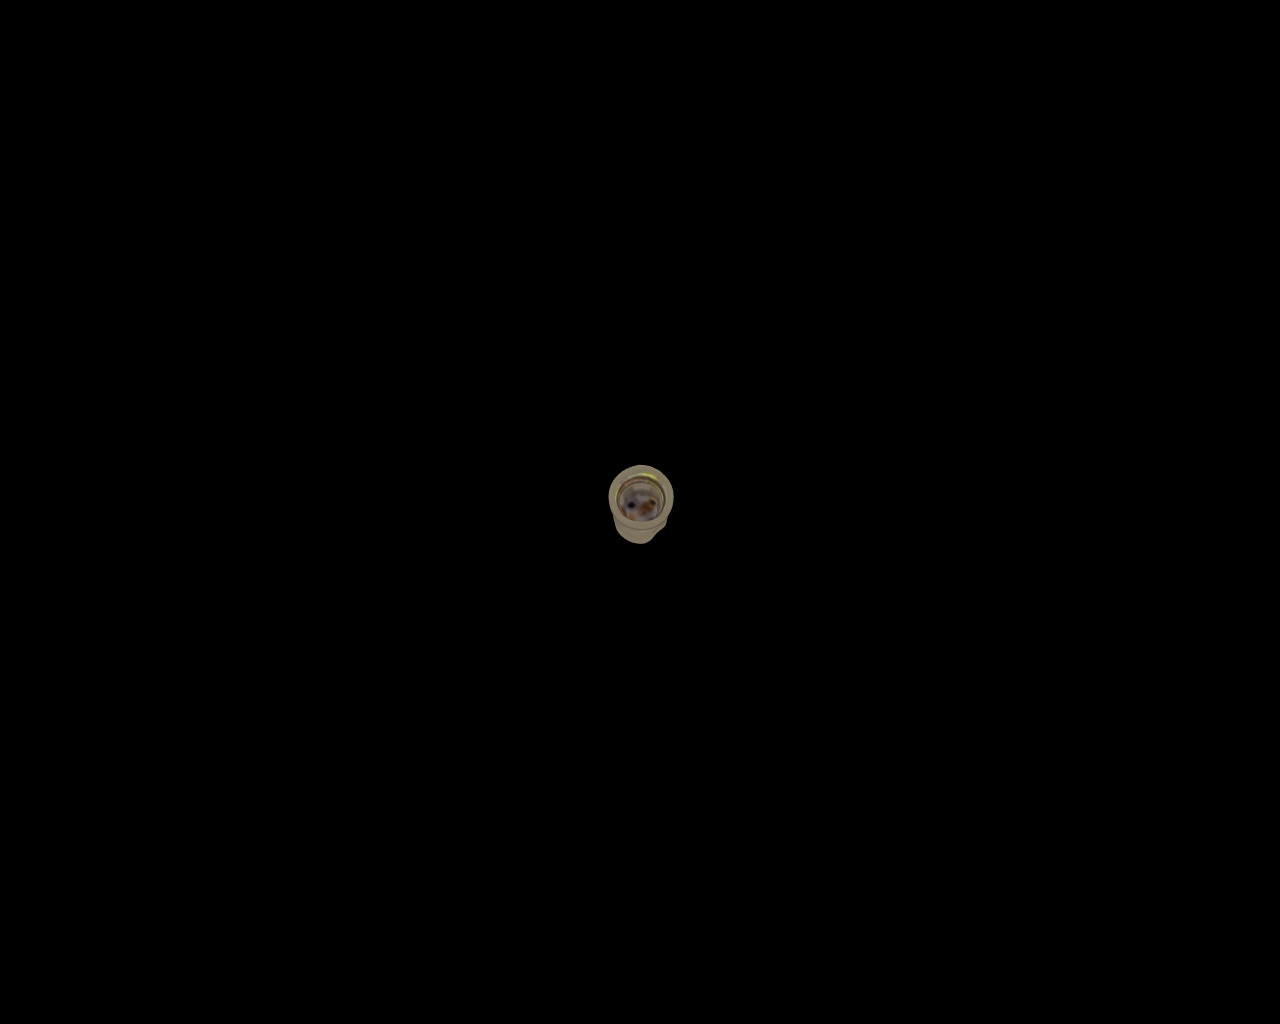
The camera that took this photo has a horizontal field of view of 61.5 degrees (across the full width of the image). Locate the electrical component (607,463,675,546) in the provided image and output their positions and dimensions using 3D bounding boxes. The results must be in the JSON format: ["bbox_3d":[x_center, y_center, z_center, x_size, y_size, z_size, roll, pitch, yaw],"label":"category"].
[{"bbox_3d":[0.001,-0.003,0.650,0.040,0.040,0.046,0,-21,0],"label":"electrical component"}]
